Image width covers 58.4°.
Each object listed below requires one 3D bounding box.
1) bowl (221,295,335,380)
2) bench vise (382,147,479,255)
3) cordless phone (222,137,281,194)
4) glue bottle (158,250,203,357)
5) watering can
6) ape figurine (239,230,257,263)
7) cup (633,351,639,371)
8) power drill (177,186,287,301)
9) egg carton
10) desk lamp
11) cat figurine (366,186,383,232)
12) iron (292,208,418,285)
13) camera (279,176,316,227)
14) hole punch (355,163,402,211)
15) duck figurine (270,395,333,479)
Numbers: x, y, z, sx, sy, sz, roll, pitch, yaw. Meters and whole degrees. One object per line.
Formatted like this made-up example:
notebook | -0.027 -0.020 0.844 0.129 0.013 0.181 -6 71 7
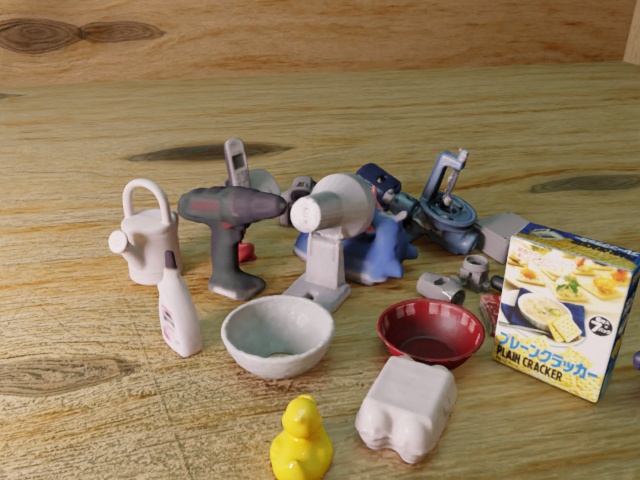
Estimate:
bowl | -0.060 0.155 0.856 0.167 0.075 0.167 0 27 0
bench vise | 0.223 -0.084 1.160 0.207 0.220 0.121 7 28 13
cordless phone | -0.163 -0.156 1.342 0.093 0.185 0.148 19 33 33
glue bottle | -0.220 0.092 0.874 0.077 0.173 0.037 24 36 38
watering can | -0.318 -0.018 1.065 0.101 0.194 0.172 -1 27 -1
ape figurine | -0.168 -0.003 1.146 0.076 0.092 0.077 -10 29 -17
cup | 0.473 0.181 0.779 0.118 0.095 0.091 -6 28 -11
power drill | -0.151 -0.003 1.019 0.228 0.208 0.076 15 31 27
egg carton | 0.115 0.215 0.744 0.107 0.069 0.150 12 30 23
desk lamp | 0.009 0.004 0.999 0.117 0.214 0.204 12 30 23
cat figurine | 0.101 -0.076 1.258 0.067 0.118 0.128 11 30 22
iron | 0.056 -0.012 1.108 0.257 0.141 0.119 13 30 24
camera | -0.020 -0.101 1.326 0.143 0.101 0.137 2 27 4
hole punch | 0.143 -0.133 1.397 0.100 0.091 0.109 14 30 25
duck figurine | -0.023 0.234 0.690 0.077 0.086 0.104 3 27 7
